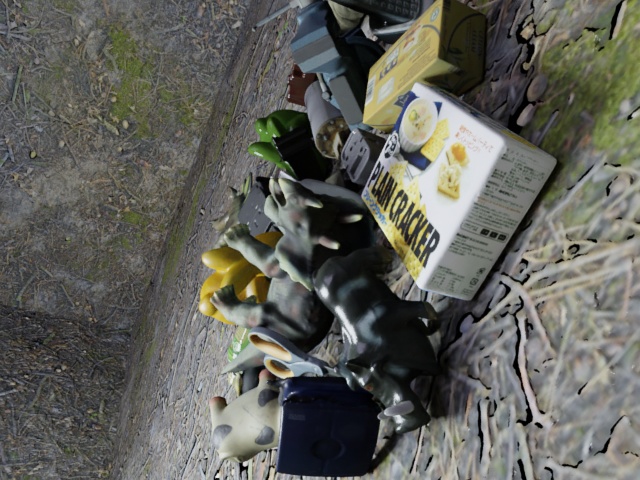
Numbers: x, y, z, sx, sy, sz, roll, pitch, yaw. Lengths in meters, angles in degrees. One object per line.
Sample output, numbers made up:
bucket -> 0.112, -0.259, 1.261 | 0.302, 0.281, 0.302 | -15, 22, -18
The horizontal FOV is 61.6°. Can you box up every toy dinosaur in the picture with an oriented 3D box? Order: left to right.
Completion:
toy dinosaur -> -0.167, -0.040, 1.234 | 0.198, 0.105, 0.472 | -62, 28, 19
toy dinosaur -> -0.039, 0.077, 0.725 | 0.192, 0.131, 0.404 | 32, 128, 28

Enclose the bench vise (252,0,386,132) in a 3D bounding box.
bench vise -> 0.038, -0.286, 0.828 | 0.129, 0.223, 0.241 | -30, 17, 33

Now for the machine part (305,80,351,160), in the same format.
machine part -> 0.018, -0.217, 0.945 | 0.079, 0.079, 0.243 | -59, 25, 32

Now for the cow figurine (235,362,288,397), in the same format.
cow figurine -> -0.084, 0.194, 0.864 | 0.068, 0.098, 0.167 | 158, 122, -65

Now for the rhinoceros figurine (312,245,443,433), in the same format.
rhinoceros figurine -> 0.060, 0.097, 0.545 | 0.190, 0.112, 0.073 | 61, 166, 15

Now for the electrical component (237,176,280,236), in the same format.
electrical component -> -0.092, -0.030, 0.963 | 0.134, 0.058, 0.114 | 60, 135, 37

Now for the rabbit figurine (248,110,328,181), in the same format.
rabbit figurine -> -0.047, -0.178, 1.010 | 0.121, 0.159, 0.170 | -53, 43, 22

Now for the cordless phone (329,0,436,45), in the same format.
cordless phone -> 0.079, -0.361, 0.760 | 0.089, 0.184, 0.146 | 142, 140, -63

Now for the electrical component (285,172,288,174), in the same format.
electrical component -> -0.057, -0.150, 1.153 | 0.063, 0.021, 0.094 | -71, 21, 5

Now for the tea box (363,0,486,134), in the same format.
tea box -> 0.129, -0.213, 0.687 | 0.170, 0.068, 0.098 | -26, 51, 61

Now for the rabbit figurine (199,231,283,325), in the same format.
rabbit figurine -> -0.121, 0.048, 0.876 | 0.173, 0.162, 0.122 | -44, 64, 21

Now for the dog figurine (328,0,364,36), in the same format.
dog figurine -> 0.063, -0.443, 1.002 | 0.172, 0.121, 0.190 | -123, 39, -67

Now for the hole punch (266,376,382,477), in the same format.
hole punch -> 0.007, 0.205, 0.594 | 0.115, 0.142, 0.092 | 101, 174, -56

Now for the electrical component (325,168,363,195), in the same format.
electrical component -> 0.044, -0.083, 0.835 | 0.102, 0.045, 0.078 | -40, 67, 58

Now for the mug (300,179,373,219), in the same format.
mug -> 0.023, -0.032, 0.782 | 0.107, 0.109, 0.081 | 14, 59, 30

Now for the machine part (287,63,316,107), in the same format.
machine part -> -0.033, -0.380, 1.160 | 0.179, 0.056, 0.179 | -168, 89, -85

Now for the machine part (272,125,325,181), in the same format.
machine part -> -0.025, -0.126, 0.930 | 0.039, 0.084, 0.138 | -12, 105, 58

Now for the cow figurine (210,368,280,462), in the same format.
cow figurine -> -0.064, 0.247, 0.736 | 0.195, 0.085, 0.127 | -30, 41, 19
